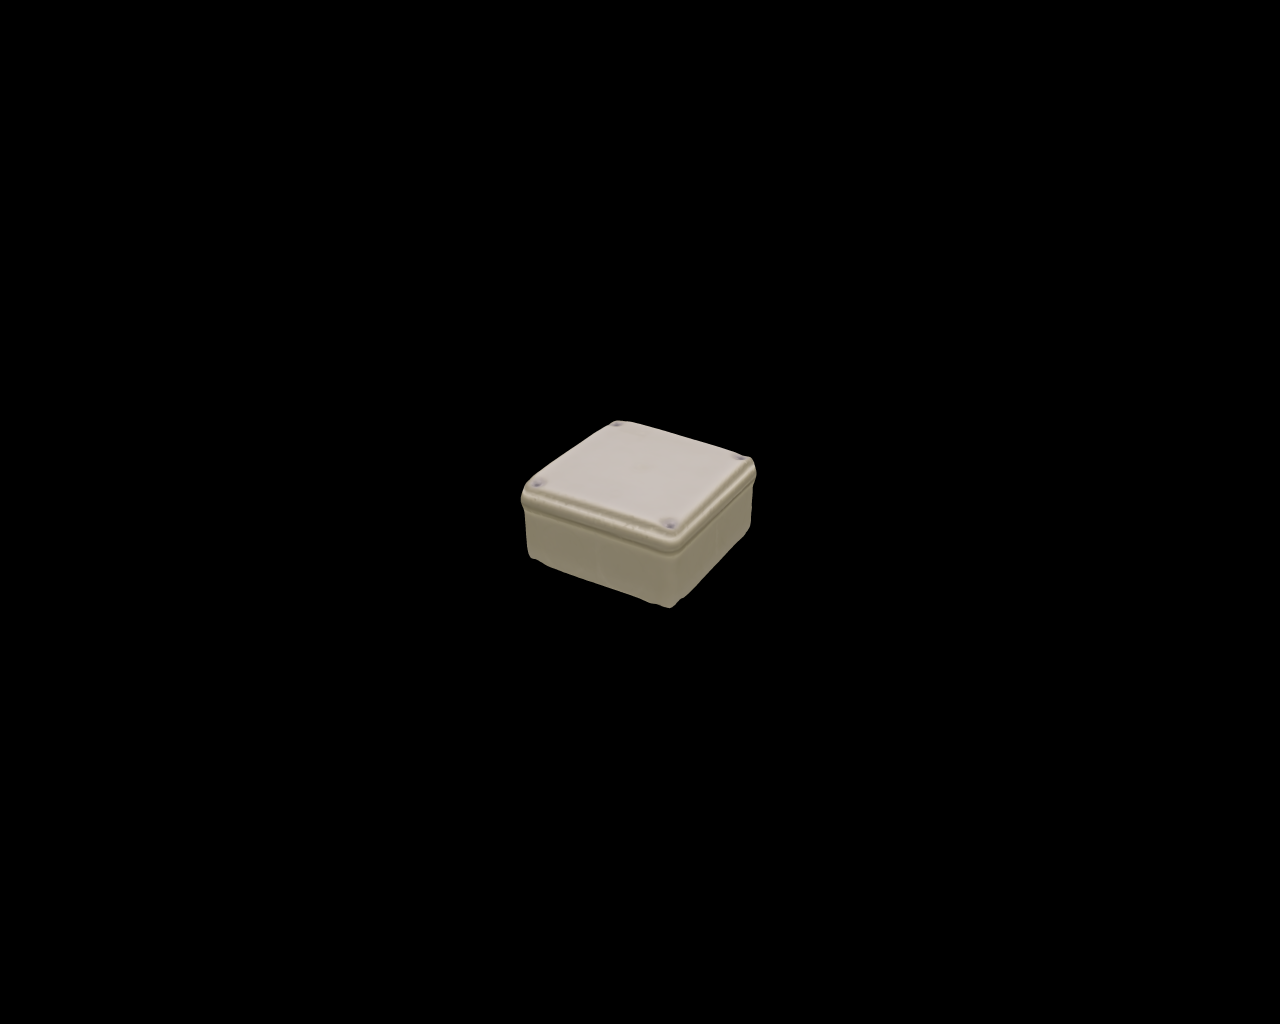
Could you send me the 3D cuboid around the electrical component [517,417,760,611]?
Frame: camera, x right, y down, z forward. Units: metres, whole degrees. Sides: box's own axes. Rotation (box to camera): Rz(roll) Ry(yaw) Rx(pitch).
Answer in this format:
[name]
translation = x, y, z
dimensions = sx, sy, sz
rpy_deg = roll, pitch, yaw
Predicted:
[electrical component]
translation = 0.001, -0.003, 0.650
dimensions = 0.109, 0.056, 0.109
rpy_deg = 18, 36, 27
